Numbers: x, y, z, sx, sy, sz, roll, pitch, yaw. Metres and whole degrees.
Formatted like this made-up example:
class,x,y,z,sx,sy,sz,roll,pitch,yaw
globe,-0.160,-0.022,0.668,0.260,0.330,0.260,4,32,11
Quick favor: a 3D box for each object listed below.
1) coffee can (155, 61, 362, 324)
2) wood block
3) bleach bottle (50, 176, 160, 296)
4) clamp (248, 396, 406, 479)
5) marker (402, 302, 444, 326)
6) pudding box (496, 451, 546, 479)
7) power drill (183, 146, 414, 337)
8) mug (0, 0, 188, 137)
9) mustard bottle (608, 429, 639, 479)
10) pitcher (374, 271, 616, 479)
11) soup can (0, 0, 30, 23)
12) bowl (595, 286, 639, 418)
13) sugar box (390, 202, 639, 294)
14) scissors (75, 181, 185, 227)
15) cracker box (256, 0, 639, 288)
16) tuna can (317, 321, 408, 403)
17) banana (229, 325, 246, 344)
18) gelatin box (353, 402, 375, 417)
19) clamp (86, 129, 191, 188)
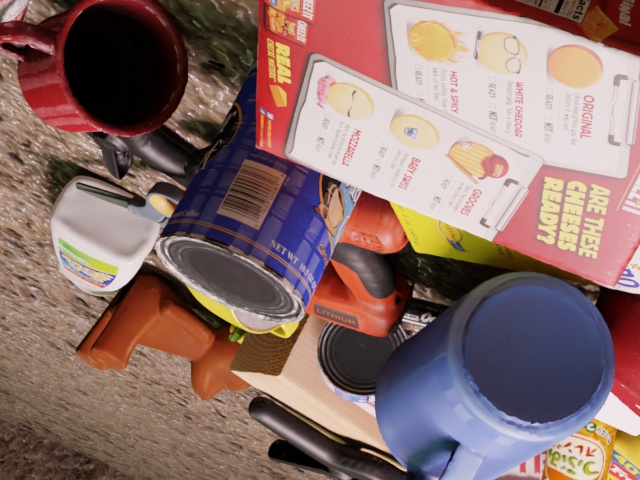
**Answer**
class,x,y,z,sx,sy,sz,roll,pitch,yaw
coffee can,-0.028,-0.032,0.680,0.103,0.140,0.103,22,158,9
wood block,0.022,0.146,1.091,0.205,0.090,0.090,39,156,-31
bleach bottle,-0.224,0.014,1.101,0.102,0.068,0.251,28,160,-3
clamp,0.021,0.227,1.101,0.210,0.036,0.164,18,156,22
marker,0.107,0.070,0.923,0.121,0.020,0.020,14,155,27
pudding box,0.187,0.190,0.980,0.114,0.090,0.039,5,178,19
power drill,-0.006,0.001,0.841,0.185,0.057,0.187,18,157,22
mug,-0.156,-0.115,0.694,0.117,0.093,0.082,13,174,-37
mustard bottle,0.293,0.197,0.953,0.096,0.058,0.192,35,159,14
pitcher,0.116,0.113,0.762,0.145,0.149,0.243,-17,166,-9
soup can,-0.209,-0.172,0.660,0.068,0.068,0.102,31,158,-12
bowl,0.235,0.096,0.716,0.162,0.055,0.162,41,178,1
sugar box,0.133,-0.016,0.671,0.176,0.048,0.093,13,154,31
scissors,-0.153,-0.036,0.900,0.202,0.016,0.096,25,157,27
cracker box,0.076,-0.081,0.533,0.214,0.072,0.164,21,148,10
tuna can,0.040,0.107,0.991,0.086,0.086,0.034,23,160,8
banana,-0.031,0.129,1.150,0.197,0.069,0.037,33,119,-31
gelatin box,0.064,0.134,1.040,0.089,0.073,0.030,35,157,-22
clamp,-0.163,-0.087,0.844,0.120,0.039,0.171,3,149,38
